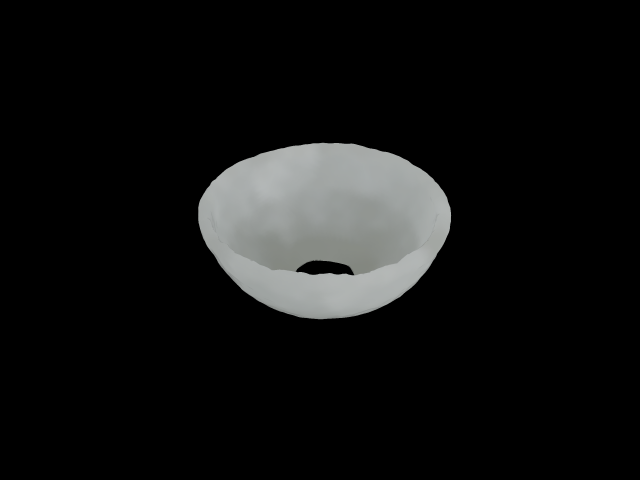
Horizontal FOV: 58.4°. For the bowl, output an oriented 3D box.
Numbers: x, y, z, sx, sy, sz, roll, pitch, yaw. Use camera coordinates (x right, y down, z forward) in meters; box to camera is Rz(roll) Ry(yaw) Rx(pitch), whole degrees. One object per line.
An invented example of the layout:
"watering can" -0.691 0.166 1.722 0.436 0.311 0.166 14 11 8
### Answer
"bowl" 0.004 0.001 0.400 0.167 0.075 0.167 0 37 0
